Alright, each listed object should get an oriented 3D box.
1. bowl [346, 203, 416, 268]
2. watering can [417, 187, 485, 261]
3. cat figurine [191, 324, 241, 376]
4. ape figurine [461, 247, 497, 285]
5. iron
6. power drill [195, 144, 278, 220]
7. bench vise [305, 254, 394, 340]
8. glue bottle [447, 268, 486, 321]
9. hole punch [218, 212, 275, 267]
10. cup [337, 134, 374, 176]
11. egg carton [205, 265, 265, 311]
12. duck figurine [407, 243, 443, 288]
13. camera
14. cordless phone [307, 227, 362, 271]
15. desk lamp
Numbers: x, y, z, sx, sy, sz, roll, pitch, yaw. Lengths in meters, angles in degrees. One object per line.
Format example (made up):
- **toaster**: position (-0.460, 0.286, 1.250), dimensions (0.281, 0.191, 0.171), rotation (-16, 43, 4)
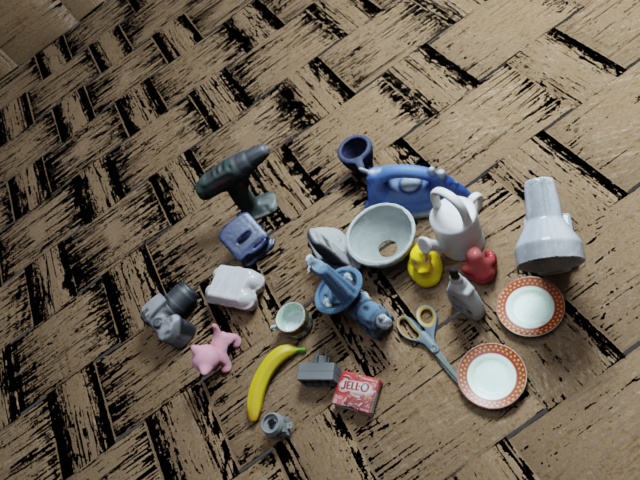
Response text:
- **bowl**: position (0.148, 0.002, 1.323), dimensions (0.167, 0.075, 0.167), rotation (-12, 55, 18)
- **watering can**: position (0.279, -0.037, 1.207), dimensions (0.100, 0.195, 0.173), rotation (13, 66, 32)
- **cat figurine**: position (-0.250, 0.257, 1.321), dimensions (0.067, 0.118, 0.128), rotation (2, 60, 27)
- **ape figurine**: position (0.330, 0.046, 1.195), dimensions (0.077, 0.092, 0.076), rotation (-17, 54, 15)
- **iron**: position (0.218, -0.132, 1.332), dimensions (0.257, 0.142, 0.118), rotation (-1, 59, 25)
- **power drill**: position (-0.196, -0.144, 1.495), dimensions (0.229, 0.209, 0.075), rotation (-21, 53, 12)
- **bench vise**: position (0.063, 0.106, 1.202), dimensions (0.206, 0.220, 0.121), rotation (11, 65, 31)
- **glue bottle**: position (0.280, 0.100, 1.132), dimensions (0.077, 0.174, 0.037), rotation (34, 78, 37)
- **hole punch**: position (-0.189, -0.003, 1.476), dimensions (0.109, 0.091, 0.100), rotation (-43, 51, -5)
- **cup**: position (0.105, -0.198, 1.459), dimensions (0.091, 0.095, 0.117), rotation (-24, 52, 10)
- **egg carton**: position (-0.210, 0.119, 1.421), dimensions (0.149, 0.070, 0.107), rotation (6, 62, 28)
- **duck figurine**: position (0.222, 0.043, 1.253), dimensions (0.077, 0.086, 0.104), rotation (-19, 53, 14)
- **camera**: position (-0.369, 0.176, 1.441), dimensions (0.137, 0.101, 0.142), rotation (-47, 52, -8)
- **cordless phone**: position (0.012, 0.005, 1.315), dimensions (0.094, 0.186, 0.147), rotation (-34, 51, 2)
- **desk lamp**: position (0.435, -0.009, 1.102), dimensions (0.117, 0.214, 0.203), rotation (-8, 56, 21)
